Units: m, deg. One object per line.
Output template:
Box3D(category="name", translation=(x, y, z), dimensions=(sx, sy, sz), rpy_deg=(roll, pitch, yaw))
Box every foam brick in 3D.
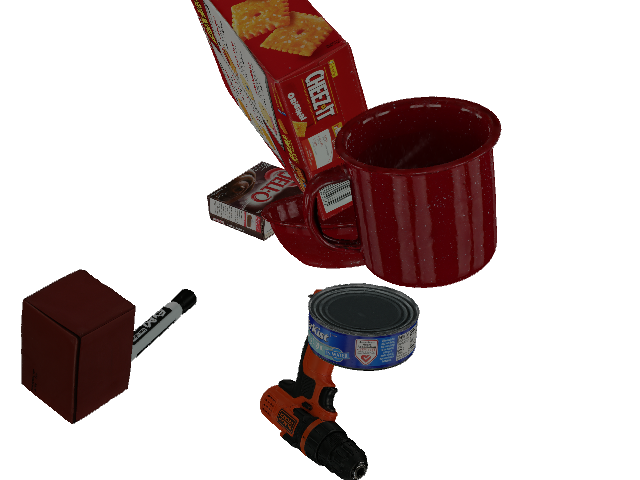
Box3D(category="foam brick", translation=(-0.160, 0.069, 0.700), dimensions=(0.053, 0.078, 0.051), rpy_deg=(32, 40, 24))

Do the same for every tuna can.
Box3D(category="tuna can", translation=(0.032, 0.066, 0.826), dimensions=(0.086, 0.034, 0.086), rpy_deg=(2, 23, -1))

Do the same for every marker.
Box3D(category="marker", translation=(-0.147, 0.076, 0.960), dimensions=(0.020, 0.020, 0.121), rpy_deg=(0, 24, 28))

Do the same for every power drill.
Box3D(category="power drill", translation=(0.015, 0.165, 1.246), dimensions=(0.057, 0.188, 0.185), rpy_deg=(15, 10, -43))

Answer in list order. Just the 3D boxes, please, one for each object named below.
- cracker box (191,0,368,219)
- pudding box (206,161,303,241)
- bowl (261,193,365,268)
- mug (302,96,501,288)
Box3D(category="cracker box", translation=(-0.034, -0.146, 0.902), dimensions=(0.072, 0.214, 0.164), rpy_deg=(-29, -41, -8))
Box3D(category="pudding box", translation=(-0.070, -0.050, 1.315), dimensions=(0.090, 0.039, 0.113), rpy_deg=(20, 40, 30))
Box3D(category="bowl", translation=(0.022, -0.010, 1.086), dimensions=(0.162, 0.055, 0.162), rpy_deg=(-5, 14, 1))
Box3D(category="mug", translation=(0.047, -0.024, 0.614), dimensions=(0.117, 0.081, 0.093), rpy_deg=(-14, 32, -7))
